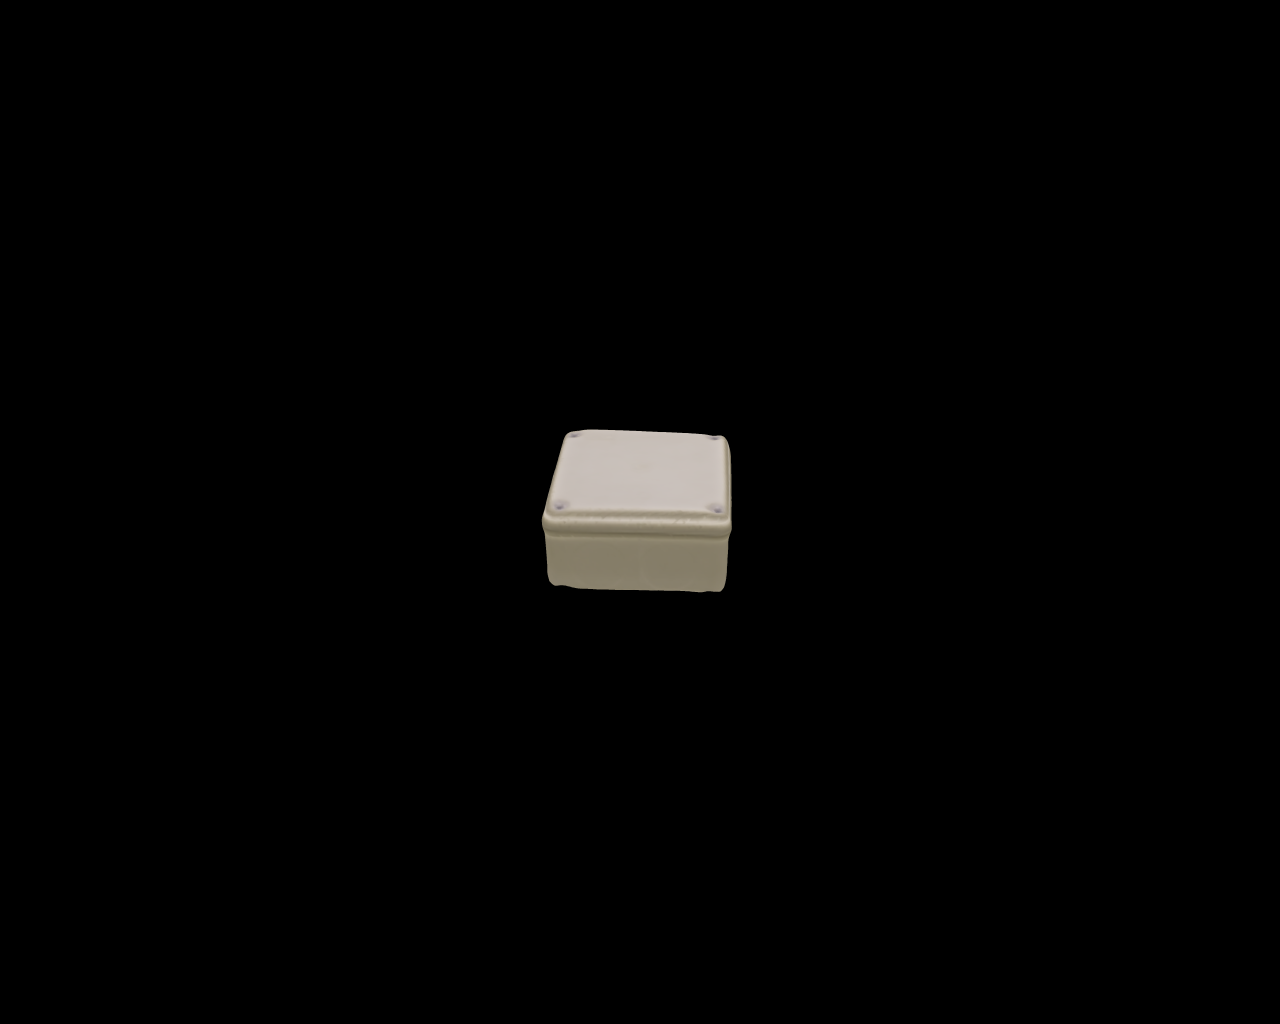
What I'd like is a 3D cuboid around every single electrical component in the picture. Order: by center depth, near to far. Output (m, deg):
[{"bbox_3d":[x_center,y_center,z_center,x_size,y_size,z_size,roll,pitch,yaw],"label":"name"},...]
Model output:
[{"bbox_3d":[0.001,-0.003,0.650,0.109,0.056,0.109,2,31,3],"label":"electrical component"}]
